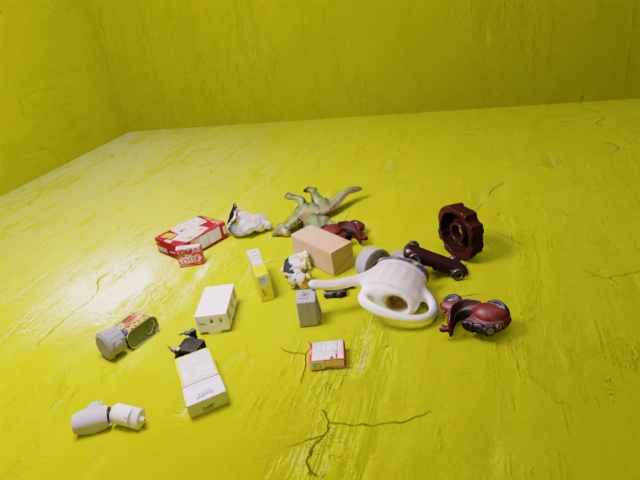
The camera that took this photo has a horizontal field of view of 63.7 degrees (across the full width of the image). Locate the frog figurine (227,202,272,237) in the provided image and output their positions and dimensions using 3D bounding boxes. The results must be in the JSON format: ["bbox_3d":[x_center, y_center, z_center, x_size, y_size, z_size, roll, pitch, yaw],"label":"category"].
[{"bbox_3d":[-0.269,-0.061,1.967,0.158,0.122,0.139,21,8,-21],"label":"frog figurine"}]

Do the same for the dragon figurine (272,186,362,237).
[{"bbox_3d":[0.006,-0.099,1.964,0.411,0.119,0.248,-16,44,-10],"label":"dragon figurine"}]

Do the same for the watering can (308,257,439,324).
[{"bbox_3d":[0.161,0.122,1.414,0.349,0.102,0.229,18,35,16],"label":"watering can"}]
